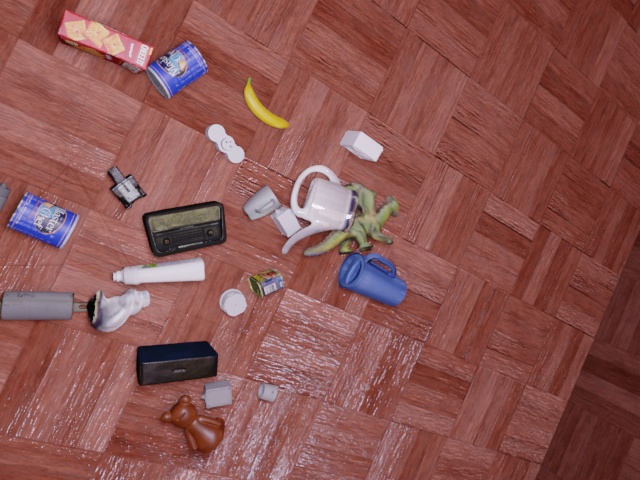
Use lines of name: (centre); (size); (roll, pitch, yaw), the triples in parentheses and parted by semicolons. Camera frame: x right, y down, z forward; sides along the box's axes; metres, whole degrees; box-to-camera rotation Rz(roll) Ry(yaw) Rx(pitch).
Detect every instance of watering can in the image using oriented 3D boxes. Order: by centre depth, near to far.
watering can: (0.005, -0.084, 1.660); (0.224, 0.102, 0.355); (18, 63, -9)

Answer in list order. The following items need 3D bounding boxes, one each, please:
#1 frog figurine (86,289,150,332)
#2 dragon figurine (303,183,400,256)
frog figurine: (-0.567, 0.200, 1.468); (0.159, 0.125, 0.135); (9, 129, -36)
dragon figurine: (0.120, -0.078, 1.792); (0.411, 0.121, 0.244); (-5, 84, -28)
